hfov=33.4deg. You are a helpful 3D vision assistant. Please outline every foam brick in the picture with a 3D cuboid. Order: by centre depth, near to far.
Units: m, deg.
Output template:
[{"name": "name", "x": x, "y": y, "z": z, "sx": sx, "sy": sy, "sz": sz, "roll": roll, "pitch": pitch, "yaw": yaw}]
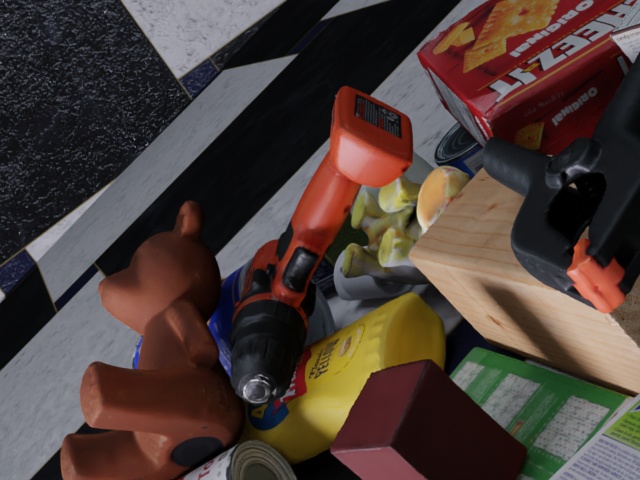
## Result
[{"name": "foam brick", "x": 0.055, "y": 0.106, "z": 0.537, "sx": 0.051, "sy": 0.078, "sz": 0.053, "roll": -19, "pitch": 33, "yaw": 53}]

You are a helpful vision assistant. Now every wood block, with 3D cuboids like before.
[{"name": "wood block", "x": 0.143, "y": 0.016, "z": 0.573, "sx": 0.090, "sy": 0.090, "sz": 0.206, "roll": -47, "pitch": 17, "yaw": -10}]

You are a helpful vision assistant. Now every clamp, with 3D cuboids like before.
[{"name": "clamp", "x": 0.132, "y": -0.035, "z": 0.494, "sx": 0.120, "sy": 0.039, "sz": 0.171, "roll": -43, "pitch": 22, "yaw": 24}]

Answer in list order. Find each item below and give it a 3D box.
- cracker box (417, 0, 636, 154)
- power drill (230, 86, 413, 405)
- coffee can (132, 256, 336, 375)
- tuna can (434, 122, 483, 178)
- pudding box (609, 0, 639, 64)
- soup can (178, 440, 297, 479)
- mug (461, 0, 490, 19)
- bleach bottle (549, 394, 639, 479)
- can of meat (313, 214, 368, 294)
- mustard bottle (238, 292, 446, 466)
[{"name": "cracker box", "x": 0.178, "y": -0.140, "z": 0.819, "sx": 0.164, "sy": 0.072, "sz": 0.214, "roll": -32, "pitch": 24, "yaw": 5}, {"name": "power drill", "x": -0.005, "y": 0.001, "z": 0.718, "sx": 0.188, "sy": 0.057, "sz": 0.184, "roll": -59, "pitch": 12, "yaw": 24}, {"name": "coffee can", "x": -0.072, "y": 0.087, "z": 0.877, "sx": 0.141, "sy": 0.102, "sz": 0.102, "roll": -34, "pitch": 19, "yaw": 31}, {"name": "tuna can", "x": 0.140, "y": -0.084, "z": 0.915, "sx": 0.086, "sy": 0.033, "sz": 0.086, "roll": -40, "pitch": 17, "yaw": 15}, {"name": "pudding box", "x": 0.241, "y": -0.152, "z": 0.641, "sx": 0.090, "sy": 0.039, "sz": 0.114, "roll": -52, "pitch": 16, "yaw": -18}, {"name": "soup can", "x": -0.070, "y": 0.183, "z": 0.705, "sx": 0.102, "sy": 0.068, "sz": 0.068, "roll": -35, "pitch": 19, "yaw": 29}, {"name": "mug", "x": 0.156, "y": -0.164, "z": 0.985, "sx": 0.093, "sy": 0.081, "sz": 0.117, "roll": -42, "pitch": 17, "yaw": 8}, {"name": "bleach bottle", "x": 0.139, "y": 0.106, "z": 0.418, "sx": 0.250, "sy": 0.068, "sz": 0.103, "roll": -44, "pitch": 19, "yaw": -8}, {"name": "can of meat", "x": 0.010, "y": 0.004, "z": 0.972, "sx": 0.084, "sy": 0.057, "sz": 0.102, "roll": -30, "pitch": 21, "yaw": 46}, {"name": "mustard bottle", "x": -0.002, "y": 0.109, "z": 0.744, "sx": 0.192, "sy": 0.058, "sz": 0.096, "roll": -31, "pitch": 25, "yaw": 39}]
